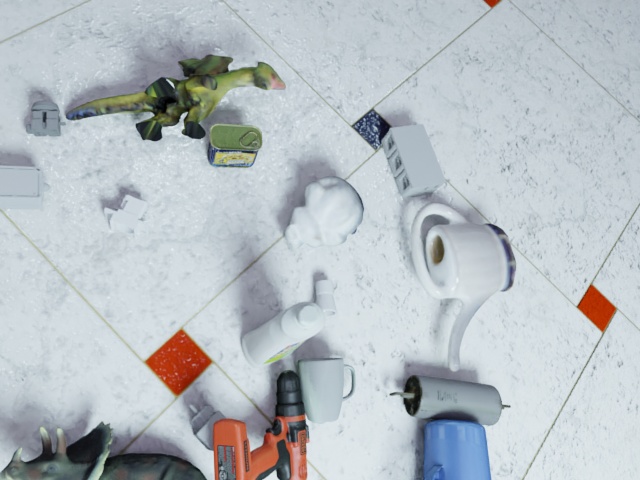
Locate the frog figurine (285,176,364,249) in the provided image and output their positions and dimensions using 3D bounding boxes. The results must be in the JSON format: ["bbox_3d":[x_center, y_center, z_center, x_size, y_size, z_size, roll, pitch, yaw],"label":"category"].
[{"bbox_3d":[0.003,-0.051,1.019,0.161,0.122,0.137,-20,96,-35],"label":"frog figurine"}]

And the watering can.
[{"bbox_3d":[0.302,0.082,1.063,0.225,0.102,0.353,-2,68,-20],"label":"watering can"}]

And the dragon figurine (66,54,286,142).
[{"bbox_3d":[-0.275,-0.308,1.037,0.410,0.119,0.248,2,37,10],"label":"dragon figurine"}]
